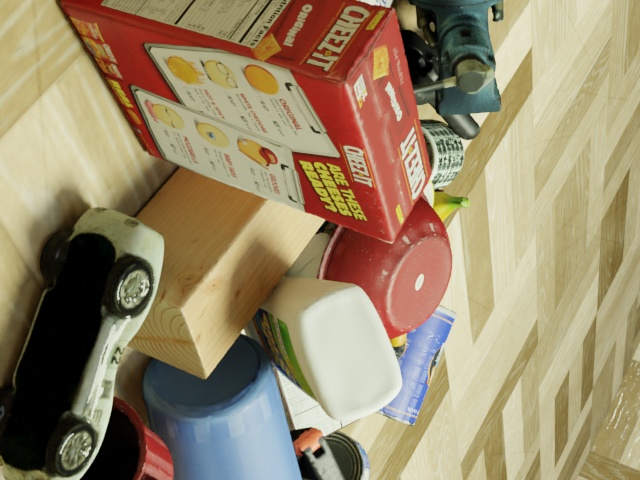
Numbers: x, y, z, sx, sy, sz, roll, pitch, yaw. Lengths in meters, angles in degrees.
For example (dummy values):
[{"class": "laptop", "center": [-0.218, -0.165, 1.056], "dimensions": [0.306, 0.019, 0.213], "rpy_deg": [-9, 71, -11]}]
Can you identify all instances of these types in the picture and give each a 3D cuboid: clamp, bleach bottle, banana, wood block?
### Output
[{"class": "clamp", "center": [-0.011, 0.242, 1.063], "dimensions": [0.036, 0.165, 0.210], "rpy_deg": [-36, 140, -22]}, {"class": "bleach bottle", "center": [-0.017, 0.081, 0.895], "dimensions": [0.068, 0.251, 0.102], "rpy_deg": [-23, 97, -16]}, {"class": "clamp", "center": [0.114, -0.164, 1.113], "dimensions": [0.171, 0.039, 0.120], "rpy_deg": [-4, 73, -50]}, {"class": "banana", "center": [0.100, 0.021, 1.157], "dimensions": [0.037, 0.070, 0.198], "rpy_deg": [6, 121, -24]}, {"class": "wood block", "center": [-0.076, -0.005, 0.843], "dimensions": [0.205, 0.091, 0.090], "rpy_deg": [-54, 150, -32]}]

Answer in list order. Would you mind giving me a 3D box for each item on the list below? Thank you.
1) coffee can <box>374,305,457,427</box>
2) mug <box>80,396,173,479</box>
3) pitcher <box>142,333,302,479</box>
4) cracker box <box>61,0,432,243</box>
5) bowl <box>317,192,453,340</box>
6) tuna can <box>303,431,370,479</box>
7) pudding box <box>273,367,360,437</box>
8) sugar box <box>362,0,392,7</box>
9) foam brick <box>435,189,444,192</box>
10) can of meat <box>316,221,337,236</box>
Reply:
[{"class": "coffee can", "center": [0.087, 0.133, 1.244], "dimensions": [0.102, 0.103, 0.140], "rpy_deg": [32, 79, -64]}, {"class": "mug", "center": [-0.149, 0.174, 0.798], "dimensions": [0.093, 0.117, 0.081], "rpy_deg": [-66, 159, -18]}, {"class": "pitcher", "center": [-0.081, 0.192, 0.947], "dimensions": [0.144, 0.149, 0.243], "rpy_deg": [-33, 134, -30]}, {"class": "cracker box", "center": [-0.043, -0.098, 0.701], "dimensions": [0.072, 0.214, 0.164], "rpy_deg": [-58, 152, -23]}, {"class": "bowl", "center": [0.070, 0.030, 0.959], "dimensions": [0.161, 0.055, 0.162], "rpy_deg": [-26, 127, -39]}, {"class": "tuna can", "center": [0.013, 0.259, 1.203], "dimensions": [0.086, 0.086, 0.033], "rpy_deg": [-66, 155, -9]}, {"class": "pudding box", "center": [-0.002, 0.146, 1.085], "dimensions": [0.090, 0.039, 0.113], "rpy_deg": [-24, 118, -17]}, {"class": "sugar box", "center": [0.011, -0.228, 0.915], "dimensions": [0.093, 0.048, 0.176], "rpy_deg": [-67, 157, -10]}, {"class": "foam brick", "center": [0.101, -0.025, 1.220], "dimensions": [0.052, 0.051, 0.078], "rpy_deg": [-14, 120, -60]}, {"class": "can of meat", "center": [0.022, -0.041, 0.991], "dimensions": [0.083, 0.057, 0.102], "rpy_deg": [8, 138, -43]}]
